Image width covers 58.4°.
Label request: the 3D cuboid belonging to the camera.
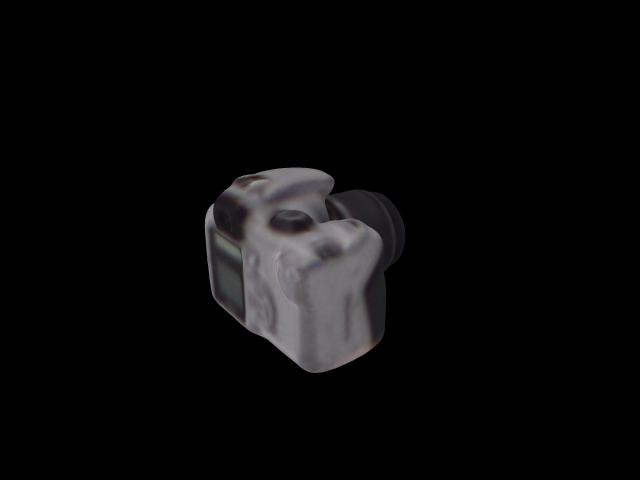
[{"bbox_3d":[0.004,0.001,0.400,0.137,0.101,0.142,-16,27,-33],"label":"camera"}]
